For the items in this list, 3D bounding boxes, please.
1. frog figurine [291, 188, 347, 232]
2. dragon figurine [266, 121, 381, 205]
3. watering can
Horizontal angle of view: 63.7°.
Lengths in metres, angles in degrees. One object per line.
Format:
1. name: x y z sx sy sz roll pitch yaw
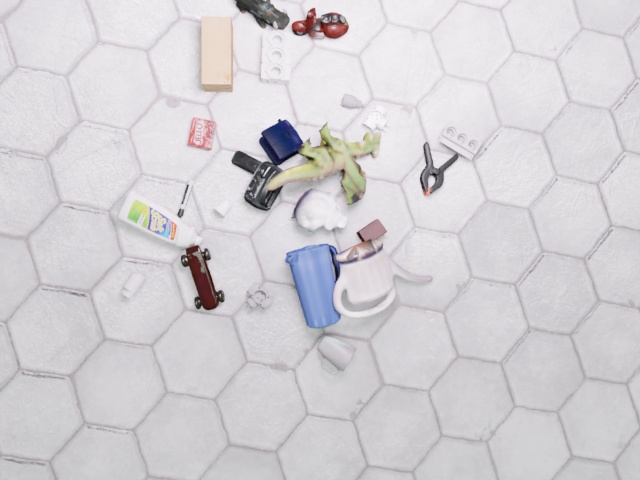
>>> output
1. frog figurine: 0.005 -0.079 1.576 0.160 0.120 0.139 32 67 8
2. dragon figurine: 0.044 -0.211 1.556 0.242 0.121 0.416 43 66 -5
3. watering can: 0.182 0.101 1.570 0.350 0.104 0.222 -22 103 -22
